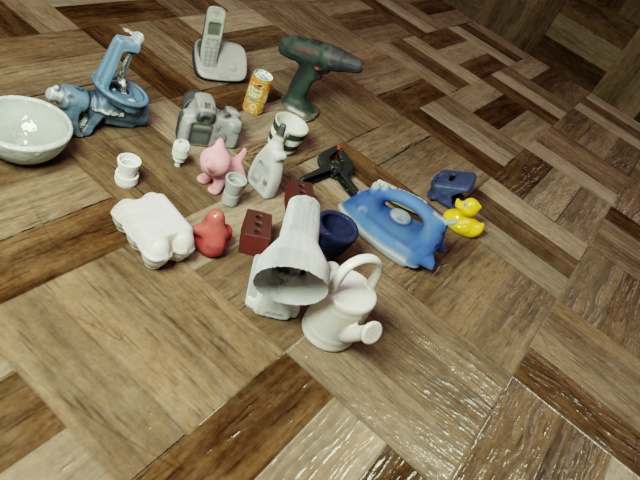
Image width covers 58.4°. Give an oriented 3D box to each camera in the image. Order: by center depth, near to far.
[{"bbox_3d":[-0.258,-0.291,1.313,0.143,0.100,0.136,2,45,-27],"label":"camera"}]

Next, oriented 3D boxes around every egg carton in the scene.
[{"bbox_3d":[-0.294,-0.019,1.016,0.107,0.069,0.150,-23,60,-43],"label":"egg carton"}]

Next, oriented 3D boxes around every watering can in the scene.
[{"bbox_3d":[0.051,0.102,0.975,0.101,0.194,0.172,-23,60,-43],"label":"watering can"}]

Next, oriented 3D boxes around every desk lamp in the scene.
[{"bbox_3d":[-0.056,0.042,0.967,0.118,0.213,0.203,16,40,-12],"label":"desk lamp"}]

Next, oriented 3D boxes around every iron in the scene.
[{"bbox_3d":[0.168,-0.052,1.253,0.258,0.141,0.119,33,39,8],"label":"iron"}]

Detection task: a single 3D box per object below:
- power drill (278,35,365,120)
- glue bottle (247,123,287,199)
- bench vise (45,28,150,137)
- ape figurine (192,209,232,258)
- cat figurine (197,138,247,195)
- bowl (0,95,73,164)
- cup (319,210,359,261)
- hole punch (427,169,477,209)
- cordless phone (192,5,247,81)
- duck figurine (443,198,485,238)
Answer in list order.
[{"bbox_3d":[-0.015,-0.432,1.518,0.229,0.208,0.076,29,39,4],"label":"power drill"},{"bbox_3d":[-0.102,-0.173,1.211,0.037,0.173,0.078,-20,57,-42],"label":"glue bottle"},{"bbox_3d":[-0.425,-0.310,1.145,0.121,0.219,0.208,37,40,14],"label":"bench vise"},{"bbox_3d":[-0.196,-0.020,1.053,0.078,0.092,0.076,11,41,-18],"label":"ape figurine"},{"bbox_3d":[-0.201,-0.158,1.183,0.067,0.117,0.128,44,42,21],"label":"cat figurine"},{"bbox_3d":[-0.550,-0.191,1.061,0.168,0.074,0.167,16,40,-13],"label":"bowl"},{"bbox_3d":[0.010,0.004,1.139,0.118,0.095,0.091,-15,54,-39],"label":"cup"},{"bbox_3d":[0.342,-0.143,1.489,0.101,0.091,0.109,31,39,5],"label":"hole punch"},{"bbox_3d":[-0.250,-0.511,1.493,0.148,0.185,0.094,-7,49,-34],"label":"cordless phone"},{"bbox_3d":[0.367,-0.062,1.418,0.104,0.086,0.078,32,39,7],"label":"duck figurine"}]
